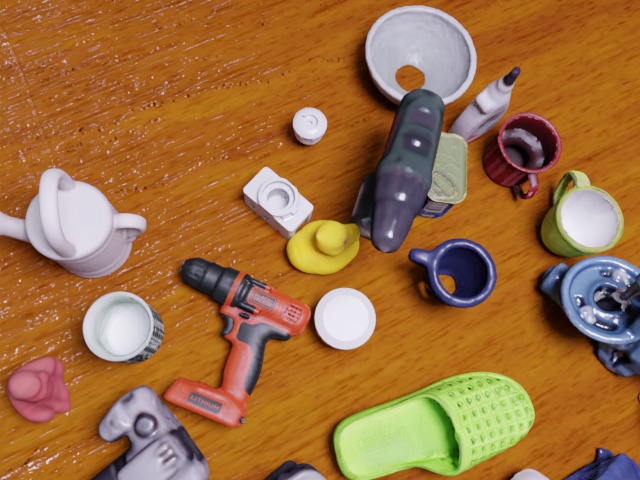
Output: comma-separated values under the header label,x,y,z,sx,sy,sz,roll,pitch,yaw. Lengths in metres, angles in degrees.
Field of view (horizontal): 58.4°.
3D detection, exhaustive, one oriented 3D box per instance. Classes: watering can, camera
label,x,y,z,sx,sy,sz,roll,pitch,yaw
watering can,-0.305,-0.018,0.690,0.173,0.194,0.101,-24,79,-11
camera,-0.221,0.266,0.674,0.137,0.101,0.143,-37,82,-14

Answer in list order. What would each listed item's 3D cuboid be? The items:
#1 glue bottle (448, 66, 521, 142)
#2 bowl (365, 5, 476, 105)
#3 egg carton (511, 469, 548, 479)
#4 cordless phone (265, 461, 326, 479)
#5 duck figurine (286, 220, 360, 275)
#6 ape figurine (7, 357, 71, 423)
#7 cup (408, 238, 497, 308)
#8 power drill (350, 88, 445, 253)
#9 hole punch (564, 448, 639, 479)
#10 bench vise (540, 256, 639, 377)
label,x,y,z,sx,sy,sz,roll,pitch,yaw
glue bottle,0.239,-0.193,0.805,0.078,0.173,0.037,-33,81,-13
bowl,0.145,-0.262,0.864,0.167,0.074,0.167,2,75,-6
egg carton,0.256,0.370,0.714,0.107,0.069,0.150,38,75,4
cordless phone,-0.045,0.323,0.634,0.148,0.185,0.094,-40,82,-14
duck figurine,0.007,0.003,0.774,0.104,0.086,0.077,-14,77,-9
ape figurine,-0.343,0.178,0.688,0.076,0.092,0.078,22,74,0
cup,0.167,0.047,0.775,0.117,0.095,0.092,21,74,0
power drill,0.097,-0.068,0.739,0.075,0.208,0.230,18,74,-1
hole punch,0.381,0.334,0.726,0.101,0.091,0.108,-26,79,-12
bench vise,0.409,0.090,0.725,0.207,0.219,0.121,29,74,2
